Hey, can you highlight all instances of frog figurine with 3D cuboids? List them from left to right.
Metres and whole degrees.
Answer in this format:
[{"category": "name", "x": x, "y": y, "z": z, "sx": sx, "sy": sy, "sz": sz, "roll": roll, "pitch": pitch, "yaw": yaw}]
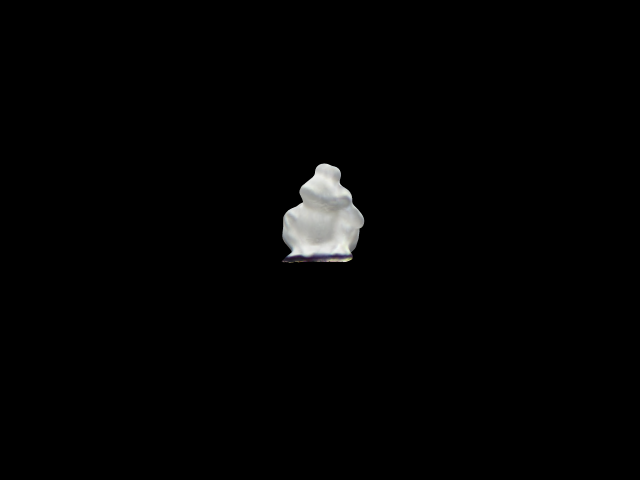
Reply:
[{"category": "frog figurine", "x": 0.003, "y": -0.043, "z": 0.850, "sx": 0.137, "sy": 0.160, "sz": 0.122, "roll": -2, "pitch": -4, "yaw": 32}]
